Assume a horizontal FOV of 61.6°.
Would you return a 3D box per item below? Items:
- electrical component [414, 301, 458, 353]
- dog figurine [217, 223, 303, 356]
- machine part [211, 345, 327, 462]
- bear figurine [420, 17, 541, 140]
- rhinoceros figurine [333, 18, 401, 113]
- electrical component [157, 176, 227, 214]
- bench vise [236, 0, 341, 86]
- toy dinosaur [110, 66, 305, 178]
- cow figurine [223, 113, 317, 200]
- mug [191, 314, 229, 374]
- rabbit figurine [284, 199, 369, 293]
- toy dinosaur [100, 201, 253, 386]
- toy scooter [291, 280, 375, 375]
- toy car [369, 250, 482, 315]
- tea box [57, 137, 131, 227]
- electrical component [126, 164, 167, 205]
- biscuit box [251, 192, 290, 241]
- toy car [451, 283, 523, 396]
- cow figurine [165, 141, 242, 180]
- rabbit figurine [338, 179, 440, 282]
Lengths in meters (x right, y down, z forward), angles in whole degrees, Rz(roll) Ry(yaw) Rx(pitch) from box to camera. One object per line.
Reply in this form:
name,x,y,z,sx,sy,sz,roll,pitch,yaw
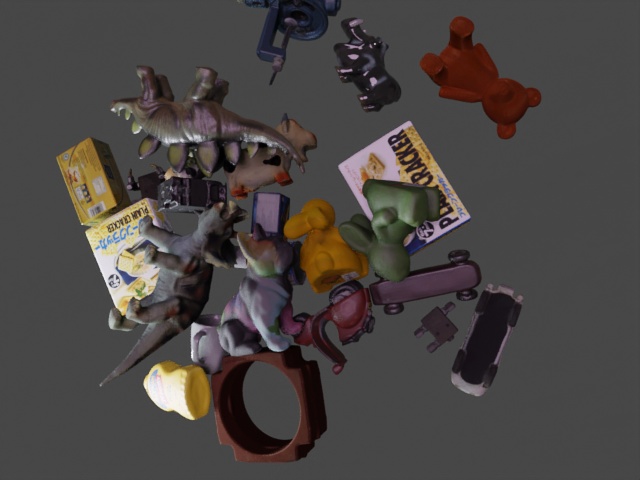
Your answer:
electrical component,0.221,0.159,0.988,0.094,0.021,0.063,-43,77,6
dog figurine,-0.118,0.085,0.965,0.192,0.108,0.219,-11,98,24
machine part,-0.095,0.303,1.006,0.202,0.087,0.201,-11,85,25
bear figurine,0.289,-0.280,0.956,0.196,0.132,0.120,44,98,19
rhinoceros figurine,0.087,-0.340,1.038,0.112,0.073,0.190,-29,79,11
electrical component,-0.260,-0.084,1.072,0.115,0.134,0.058,5,82,-28
bench vise,-0.080,-0.436,1.054,0.224,0.129,0.240,14,70,-3
toy dinosaur,-0.231,-0.220,1.024,0.472,0.105,0.198,11,94,25
cow figurine,-0.098,-0.167,1.063,0.195,0.085,0.127,-19,90,5
mug,-0.217,0.210,1.055,0.081,0.109,0.107,6,100,10
rabbit figurine,-0.002,-0.003,1.006,0.122,0.162,0.173,-22,62,22
toy dinosaur,-0.264,0.090,1.002,0.131,0.192,0.404,39,109,53
toy scooter,0.035,0.168,1.001,0.184,0.075,0.135,-36,71,20
toy car,0.192,0.078,0.986,0.202,0.053,0.089,-14,102,14
tea box,-0.488,-0.123,1.165,0.098,0.068,0.169,-25,79,10
electrical component,-0.364,-0.117,1.146,0.102,0.045,0.078,-9,82,13
biscuit box,-0.101,0.010,1.060,0.059,0.063,0.202,3,87,14
toy car,0.295,0.175,0.952,0.074,0.056,0.201,22,89,21
cow figurine,-0.239,-0.162,1.109,0.098,0.068,0.167,42,95,9
rabbit figurine,0.113,-0.013,0.917,0.159,0.121,0.170,11,104,20
